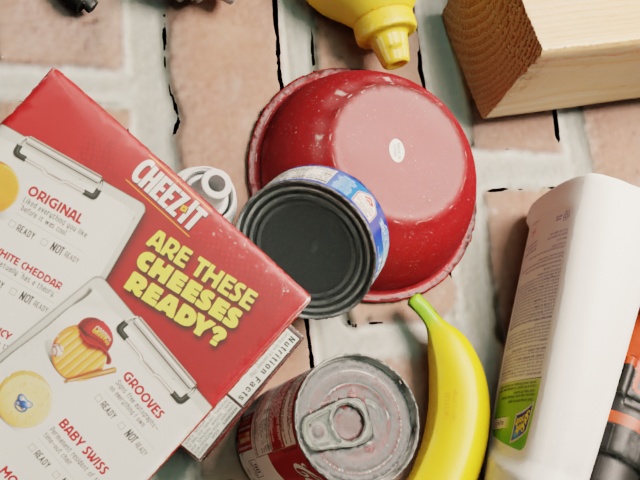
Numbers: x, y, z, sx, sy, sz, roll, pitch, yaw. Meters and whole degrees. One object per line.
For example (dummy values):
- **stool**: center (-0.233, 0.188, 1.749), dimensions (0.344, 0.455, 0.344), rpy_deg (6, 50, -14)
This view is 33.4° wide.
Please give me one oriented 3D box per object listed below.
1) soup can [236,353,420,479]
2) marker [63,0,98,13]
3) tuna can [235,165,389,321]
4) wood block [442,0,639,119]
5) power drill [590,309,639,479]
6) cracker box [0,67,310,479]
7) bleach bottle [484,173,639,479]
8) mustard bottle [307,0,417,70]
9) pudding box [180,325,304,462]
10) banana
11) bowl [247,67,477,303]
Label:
- **soup can**: center (0.001, 0.104, 0.575), dimensions (0.068, 0.102, 0.068), rpy_deg (7, 71, -20)
- **marker**: center (-0.182, -0.180, 0.640), dimensions (0.121, 0.020, 0.020), rpy_deg (41, 63, -5)
- **tuna can**: center (-0.004, 0.001, 0.615), dimensions (0.086, 0.086, 0.033), rpy_deg (46, 30, -3)
- **wood block**: center (0.203, -0.154, 0.739), dimensions (0.205, 0.090, 0.091), rpy_deg (-10, 70, -23)
- **power drill**: center (0.249, 0.146, 0.687), dimensions (0.187, 0.057, 0.184), rpy_deg (32, 64, -10)
- **cracker box**: center (-0.137, 0.053, 0.517), dimensions (0.164, 0.072, 0.213), rpy_deg (42, 84, -5)
- **bleach bottle**: center (0.141, 0.090, 0.650), dimensions (0.068, 0.103, 0.250), rpy_deg (20, 73, -6)
- **mustard bottle**: center (0.024, -0.203, 0.707), dimensions (0.096, 0.058, 0.191), rpy_deg (-15, 80, -8)
- **pudding box**: center (-0.079, 0.051, 0.583), dimensions (0.113, 0.039, 0.090), rpy_deg (42, 82, -7)
- **banana**: center (0.060, 0.132, 0.630), dimensions (0.069, 0.037, 0.197), rpy_deg (16, 65, 3)
- **bowl**: center (0.039, -0.045, 0.666), dimensions (0.162, 0.055, 0.162), rpy_deg (7, 70, -20)
